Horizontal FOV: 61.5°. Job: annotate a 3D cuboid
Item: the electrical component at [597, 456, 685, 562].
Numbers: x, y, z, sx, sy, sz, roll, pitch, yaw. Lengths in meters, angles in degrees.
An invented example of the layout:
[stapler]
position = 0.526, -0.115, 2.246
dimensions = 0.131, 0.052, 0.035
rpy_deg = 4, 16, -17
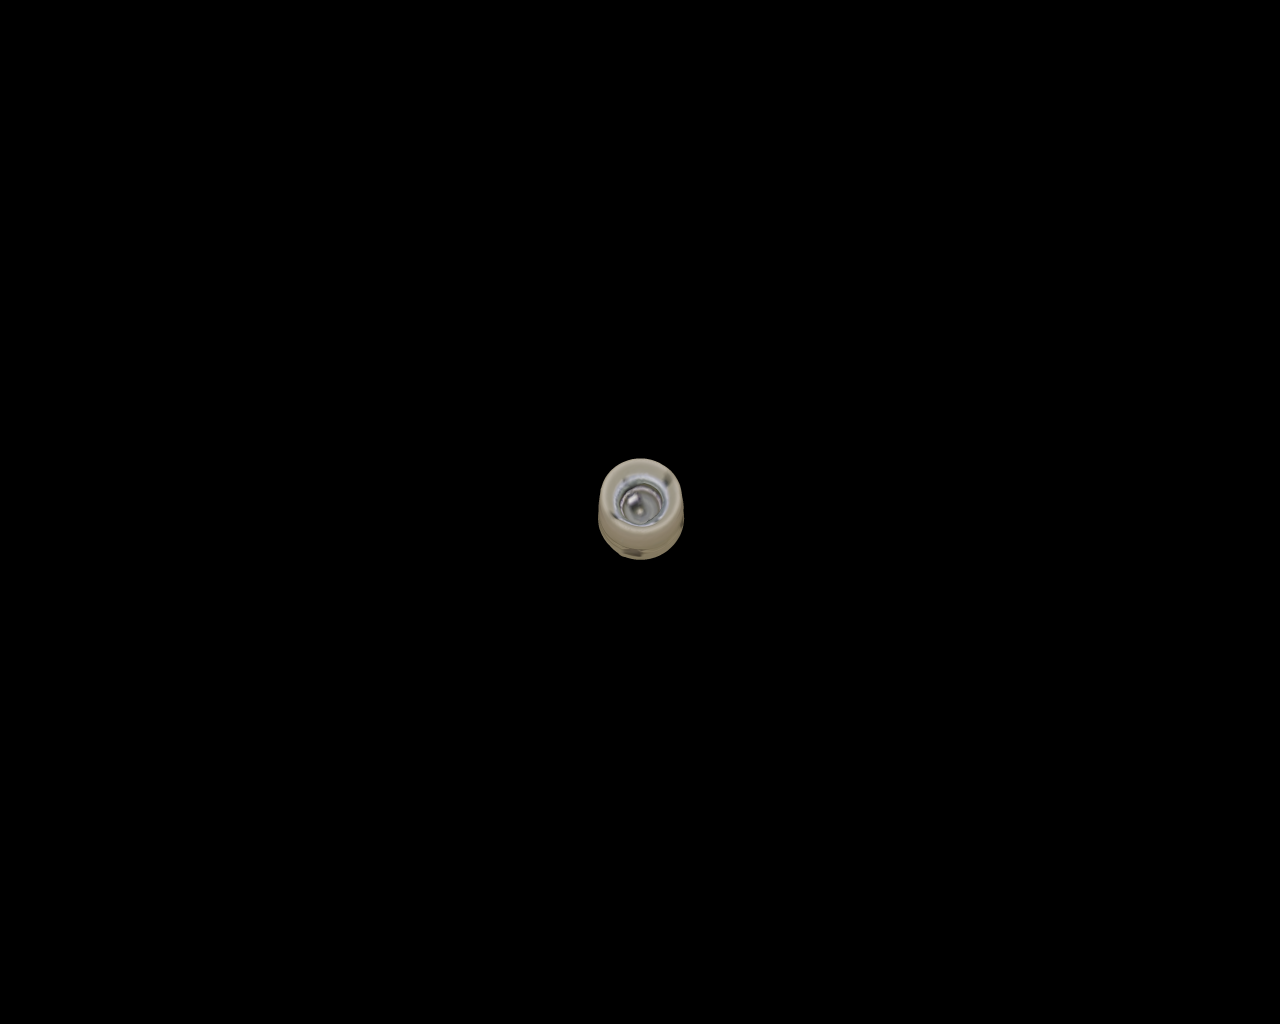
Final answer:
[electrical component]
position = 0.001, -0.003, 0.650
dimensions = 0.055, 0.055, 0.047
rpy_deg = 0, -19, 0
